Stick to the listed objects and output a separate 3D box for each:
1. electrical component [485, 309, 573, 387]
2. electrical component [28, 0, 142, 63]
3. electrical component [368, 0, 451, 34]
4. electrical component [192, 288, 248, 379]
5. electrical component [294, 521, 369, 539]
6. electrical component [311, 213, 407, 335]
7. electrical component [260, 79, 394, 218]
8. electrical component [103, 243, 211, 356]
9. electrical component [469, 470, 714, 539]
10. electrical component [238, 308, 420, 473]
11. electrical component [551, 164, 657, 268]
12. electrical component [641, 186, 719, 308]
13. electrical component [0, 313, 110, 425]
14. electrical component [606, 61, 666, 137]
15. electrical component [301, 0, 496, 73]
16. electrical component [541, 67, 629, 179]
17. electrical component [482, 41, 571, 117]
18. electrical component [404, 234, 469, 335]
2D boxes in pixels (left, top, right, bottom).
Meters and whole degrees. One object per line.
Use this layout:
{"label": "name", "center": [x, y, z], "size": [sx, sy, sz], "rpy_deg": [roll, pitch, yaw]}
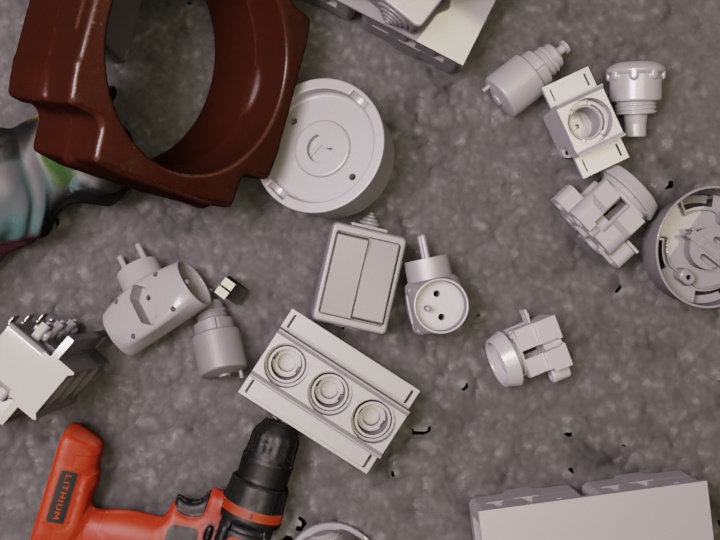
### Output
{"label": "electrical component", "center": [0.138, 0.067, 0.890], "size": [0.055, 0.048, 0.066], "rpy_deg": [-21, 92, -11]}
{"label": "electrical component", "center": [-0.207, -0.227, 0.835], "size": [0.056, 0.109, 0.108], "rpy_deg": [14, 90, -1]}
{"label": "electrical component", "center": [0.035, -0.240, 0.817], "size": [0.100, 0.048, 0.099], "rpy_deg": [38, 89, -3]}
{"label": "electrical component", "center": [-0.117, 0.053, 0.877], "size": [0.040, 0.040, 0.078], "rpy_deg": [-14, 74, -3]}
{"label": "electrical component", "center": [-0.023, 0.250, 0.879], "size": [0.080, 0.051, 0.080], "rpy_deg": [0, 90, -3]}
{"label": "electrical component", "center": [0.000, 0.000, 0.873], "size": [0.062, 0.061, 0.096], "rpy_deg": [13, 90, -3]}
{"label": "electrical component", "center": [-0.024, -0.093, 0.866], "size": [0.108, 0.060, 0.108], "rpy_deg": [-3, 81, 17]}
{"label": "electrical component", "center": [-0.172, 0.016, 0.869], "size": [0.077, 0.043, 0.079], "rpy_deg": [-34, 72, 11]}
{"label": "electrical component", "center": [0.190, 0.231, 0.886], "size": [0.186, 0.060, 0.105], "rpy_deg": [-7, 91, -3]}
{"label": "electrical component", "center": [-0.025, 0.096, 0.871], "size": [0.121, 0.063, 0.078], "rpy_deg": [33, 89, -3]}
{"label": "electrical component", "center": [0.206, -0.049, 0.887], "size": [0.057, 0.058, 0.078], "rpy_deg": [-44, 93, 1]}
{"label": "electrical component", "center": [0.283, -0.018, 0.887], "size": [0.099, 0.064, 0.099], "rpy_deg": [0, 90, -3]}
{"label": "electrical component", "center": [-0.244, 0.072, 0.829], "size": [0.063, 0.121, 0.078], "rpy_deg": [40, 88, 0]}
{"label": "electrical component", "center": [0.229, -0.142, 0.894], "size": [0.048, 0.048, 0.062], "rpy_deg": [-2, 98, -3]}
{"label": "electrical component", "center": [0.020, -0.250, 0.872], "size": [0.186, 0.060, 0.105], "rpy_deg": [27, 89, -3]}
{"label": "electrical component", "center": [0.181, -0.119, 0.881], "size": [0.042, 0.064, 0.081], "rpy_deg": [-25, 92, -3]}
{"label": "electrical component", "center": [0.140, -0.161, 0.890], "size": [0.078, 0.040, 0.040], "rpy_deg": [-38, 92, -2]}
{"label": "electrical component", "center": [0.057, 0.010, 0.868], "size": [0.043, 0.077, 0.079], "rpy_deg": [-12, 91, -3]}
